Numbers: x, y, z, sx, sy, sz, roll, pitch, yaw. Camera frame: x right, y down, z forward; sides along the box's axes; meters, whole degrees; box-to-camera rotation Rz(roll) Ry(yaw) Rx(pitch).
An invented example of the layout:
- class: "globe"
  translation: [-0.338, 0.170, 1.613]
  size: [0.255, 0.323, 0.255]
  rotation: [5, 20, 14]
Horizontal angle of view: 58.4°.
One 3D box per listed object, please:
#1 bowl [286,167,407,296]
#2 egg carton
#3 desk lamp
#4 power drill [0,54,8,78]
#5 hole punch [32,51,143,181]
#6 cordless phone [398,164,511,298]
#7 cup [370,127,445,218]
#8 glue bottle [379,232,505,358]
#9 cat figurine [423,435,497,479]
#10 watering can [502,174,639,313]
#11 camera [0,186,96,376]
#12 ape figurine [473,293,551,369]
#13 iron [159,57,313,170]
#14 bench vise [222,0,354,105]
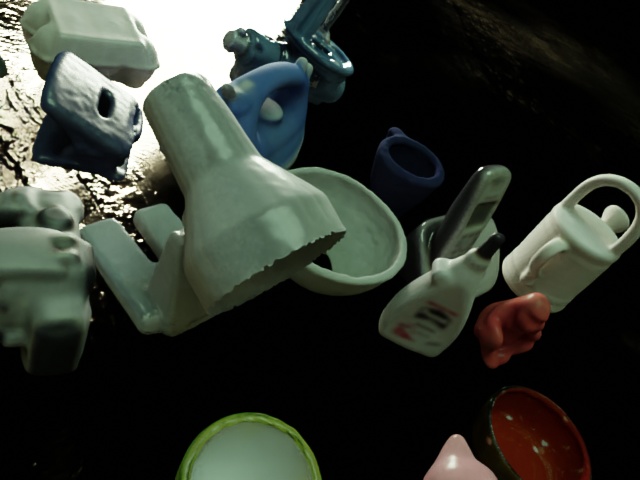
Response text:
- class: "bowl"
  translation: [0.006, 0.002, 0.622]
  size: [0.168, 0.074, 0.167]
  rotation: [17, 43, -16]
- class: "egg carton"
  translation: [-0.278, -0.238, 0.697]
  size: [0.151, 0.069, 0.107]
  rotation: [-8, 53, -36]
- class: "desk lamp"
  translation: [-0.098, -0.011, 0.466]
  size: [0.118, 0.213, 0.203]
  rotation: [-24, 64, -44]
- class: "power drill"
  translation: [-0.360, -0.272, 0.575]
  size: [0.076, 0.208, 0.229]
  rotation: [-17, 59, -41]
- class: "hole punch"
  translation: [-0.236, -0.131, 0.597]
  size: [0.101, 0.091, 0.108]
  rotation: [11, 44, -21]
- class: "cordless phone"
  translation: [0.179, -0.010, 0.654]
  size: [0.148, 0.185, 0.094]
  rotation: [-14, 57, -40]
- class: "cup"
  translation: [0.095, -0.081, 0.744]
  size: [0.092, 0.095, 0.117]
  rotation: [6, 46, -26]
- class: "glue bottle"
  translation: [0.128, 0.051, 0.572]
  size: [0.078, 0.173, 0.037]
  rotation: [22, 41, -10]
- class: "cat figurine"
  translation: [0.096, 0.219, 0.427]
  size: [0.067, 0.117, 0.128]
  rotation: [31, 41, 0]
- class: "watering can"
  translation: [0.334, -0.005, 0.735]
  size: [0.101, 0.194, 0.173]
  rotation: [38, 41, 8]
- class: "camera"
  translation: [-0.247, 0.023, 0.430]
  size: [0.137, 0.100, 0.143]
  rotation: [0, 49, -31]
- class: "ape figurine"
  translation: [0.222, 0.094, 0.647]
  size: [0.078, 0.092, 0.076]
  rotation: [18, 42, -15]
- class: "iron"
  translation: [-0.066, -0.159, 0.689]
  size: [0.118, 0.141, 0.259]
  rotation: [36, 41, 6]
- class: "bench vise"
  translation: [-0.017, -0.274, 0.774]
  size: [0.121, 0.219, 0.208]
  rotation: [45, 43, 16]
